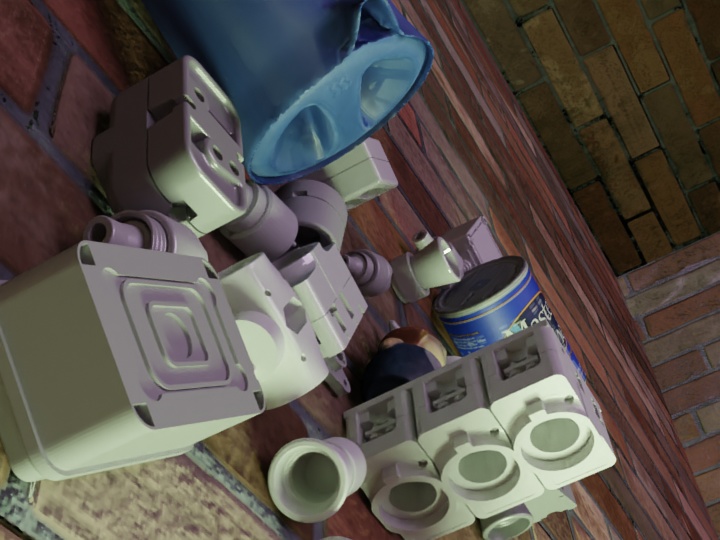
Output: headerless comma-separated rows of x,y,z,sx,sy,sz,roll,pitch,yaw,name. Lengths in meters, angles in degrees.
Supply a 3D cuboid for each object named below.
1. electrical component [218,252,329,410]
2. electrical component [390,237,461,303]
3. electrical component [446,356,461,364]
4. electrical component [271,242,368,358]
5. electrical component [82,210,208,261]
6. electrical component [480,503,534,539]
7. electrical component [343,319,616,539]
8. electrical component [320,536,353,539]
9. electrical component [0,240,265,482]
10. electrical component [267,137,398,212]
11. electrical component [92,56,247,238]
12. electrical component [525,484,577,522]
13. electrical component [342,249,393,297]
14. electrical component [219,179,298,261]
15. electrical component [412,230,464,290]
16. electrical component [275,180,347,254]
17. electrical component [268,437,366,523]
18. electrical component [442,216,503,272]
-0.057,0.038,0.580,0.077,0.043,0.079,62,16,-9,electrical component
0.058,0.001,0.977,0.045,0.055,0.045,55,18,-28,electrical component
0.090,0.111,0.916,0.138,0.052,0.073,48,22,-44,electrical component
-0.036,0.020,0.663,0.055,0.050,0.089,62,16,-10,electrical component
-0.104,-0.008,0.505,0.062,0.043,0.043,32,35,-60,electrical component
0.112,0.186,0.895,0.044,0.044,0.065,44,21,-50,electrical component
0.076,0.111,0.695,0.089,0.150,0.061,54,18,-31,electrical component
-0.006,0.162,0.562,0.046,0.040,0.040,46,23,-63,electrical component
-0.096,0.037,0.436,0.078,0.057,0.113,67,16,11,electrical component
-0.029,-0.078,0.774,0.075,0.083,0.047,66,16,6,electrical component
-0.100,-0.059,0.566,0.053,0.059,0.095,49,22,-42,electrical component
0.162,0.196,1.017,0.089,0.050,0.055,42,27,-53,electrical component
0.000,0.000,0.836,0.061,0.035,0.035,26,41,-62,electrical component
-0.070,-0.036,0.658,0.078,0.040,0.040,45,25,-48,electrical component
0.074,-0.013,1.073,0.062,0.043,0.043,52,20,-33,electrical component
-0.037,-0.025,0.723,0.055,0.055,0.047,55,22,-29,electrical component
-0.020,0.112,0.593,0.044,0.044,0.065,67,11,9,electrical component
0.112,-0.010,1.167,0.061,0.061,0.096,62,24,-8,electrical component
